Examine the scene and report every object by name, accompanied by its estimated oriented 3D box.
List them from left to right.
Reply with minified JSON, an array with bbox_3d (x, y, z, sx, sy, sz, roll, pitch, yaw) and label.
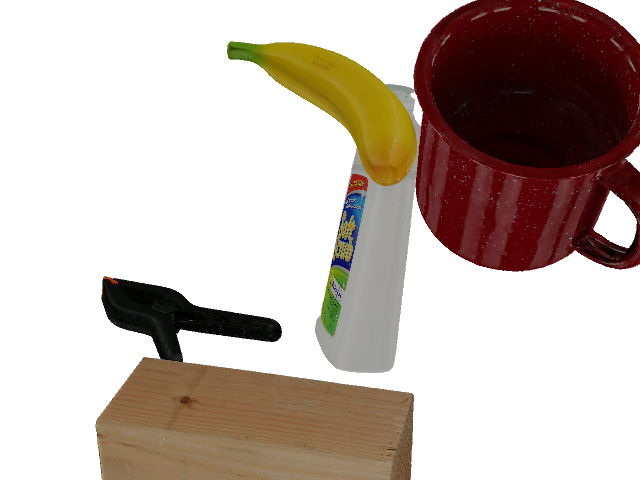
[{"bbox_3d":[-0.169,0.087,1.153,0.210,0.036,0.164,19,21,27],"label":"clamp"},{"bbox_3d":[-0.043,0.154,0.761,0.206,0.090,0.090,6,27,13],"label":"wood block"},{"bbox_3d":[0.013,-0.083,0.668,0.069,0.037,0.198,-18,37,-25],"label":"banana"},{"bbox_3d":[0.048,-0.014,0.947,0.068,0.251,0.102,4,20,-12],"label":"bleach bottle"},{"bbox_3d":[0.091,-0.033,0.436,0.093,0.117,0.081,-39,-25,-21],"label":"mug"}]
